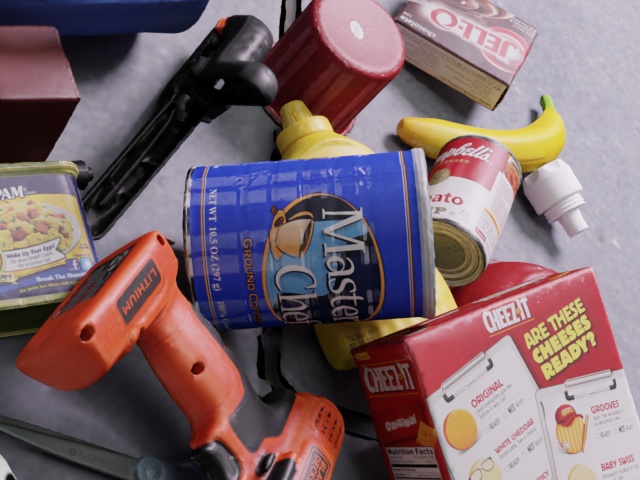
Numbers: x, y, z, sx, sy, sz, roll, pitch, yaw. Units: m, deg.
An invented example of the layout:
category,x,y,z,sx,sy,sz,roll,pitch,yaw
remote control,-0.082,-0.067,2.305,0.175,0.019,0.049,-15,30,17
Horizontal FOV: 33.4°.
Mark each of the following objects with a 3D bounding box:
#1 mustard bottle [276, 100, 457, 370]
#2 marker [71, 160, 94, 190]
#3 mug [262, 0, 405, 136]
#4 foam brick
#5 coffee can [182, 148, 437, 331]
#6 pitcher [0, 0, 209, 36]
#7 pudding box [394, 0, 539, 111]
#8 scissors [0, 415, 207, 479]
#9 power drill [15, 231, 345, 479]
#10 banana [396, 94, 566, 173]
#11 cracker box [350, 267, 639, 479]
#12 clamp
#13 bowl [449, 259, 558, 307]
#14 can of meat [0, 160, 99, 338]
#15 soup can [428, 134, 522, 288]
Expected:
category,x,y,z,sx,sy,sz,roll,pitch,yaw
mustard bottle,0.016,-0.012,0.736,0.096,0.058,0.192,-16,72,-26
marker,-0.192,-0.036,0.634,0.120,0.020,0.020,-7,67,-37
mug,0.016,-0.137,0.798,0.093,0.082,0.117,50,47,1
foam brick,-0.183,-0.084,0.630,0.051,0.078,0.053,-8,68,-36
coffee can,-0.004,0.001,0.644,0.140,0.103,0.103,-4,60,3
pitcher,-0.186,-0.180,0.648,0.242,0.149,0.145,-15,83,-36
pudding box,0.120,-0.171,0.904,0.113,0.039,0.090,29,48,4
scissors,-0.084,0.123,0.614,0.201,0.016,0.096,37,47,-11
power drill,-0.068,0.102,0.552,0.187,0.057,0.184,53,29,-18
banana,0.148,-0.083,0.891,0.197,0.037,0.070,-12,47,-41
cracker box,0.127,0.143,0.670,0.163,0.072,0.214,-17,89,-34
clamp,-0.083,-0.089,0.691,0.036,0.165,0.210,46,22,-20
bowl,0.163,0.076,0.789,0.161,0.055,0.162,18,54,-26
can of meat,-0.176,0.007,0.595,0.101,0.058,0.084,-7,69,-37
soup can,0.105,-0.022,0.799,0.068,0.069,0.102,38,48,-10
